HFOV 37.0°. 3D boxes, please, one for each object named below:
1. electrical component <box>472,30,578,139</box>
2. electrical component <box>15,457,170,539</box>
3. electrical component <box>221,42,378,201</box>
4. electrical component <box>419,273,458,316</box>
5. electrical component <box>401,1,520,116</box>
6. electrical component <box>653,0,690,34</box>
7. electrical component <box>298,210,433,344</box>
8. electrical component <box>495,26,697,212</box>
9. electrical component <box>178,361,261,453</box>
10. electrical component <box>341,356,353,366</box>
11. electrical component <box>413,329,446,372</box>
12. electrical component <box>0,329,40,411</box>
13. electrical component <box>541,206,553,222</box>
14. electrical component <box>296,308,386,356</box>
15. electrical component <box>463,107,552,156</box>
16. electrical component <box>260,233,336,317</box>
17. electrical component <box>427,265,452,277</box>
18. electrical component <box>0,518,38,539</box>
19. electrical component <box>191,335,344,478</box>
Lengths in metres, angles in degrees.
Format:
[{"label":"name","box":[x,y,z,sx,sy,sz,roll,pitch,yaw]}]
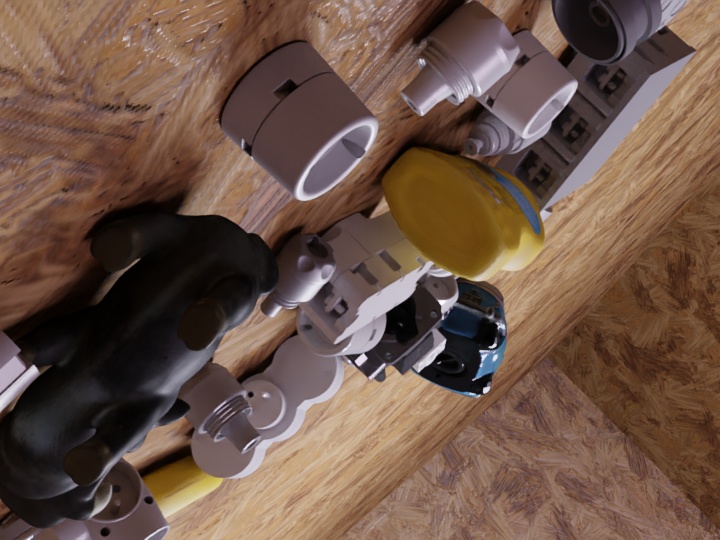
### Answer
[{"label":"electrical component","box":[0.107,-0.119,0.697,0.055,0.047,0.055,-41,166,-12]},{"label":"electrical component","box":[-0.168,0.148,0.638,0.079,0.077,0.044,-34,163,-36]},{"label":"electrical component","box":[-0.025,-0.064,0.475,0.055,0.047,0.055,-41,166,-12]},{"label":"electrical component","box":[0.067,0.025,1.028,0.079,0.043,0.077,-33,163,-41]},{"label":"electrical component","box":[0.050,-0.108,0.570,0.062,0.043,0.043,-42,167,-2]},{"label":"electrical component","box":[0.193,-0.197,0.702,0.080,0.051,0.080,-41,166,-12]},{"label":"electrical component","box":[0.000,0.000,0.725,0.089,0.055,0.050,-30,160,-46]},{"label":"electrical component","box":[0.181,-0.129,0.852,0.089,0.061,0.150,-30,161,-46]},{"label":"electrical component","box":[-0.093,0.096,0.728,0.043,0.062,0.043,-41,166,-12]},{"label":"electrical component","box":[0.004,0.054,0.950,0.061,0.035,0.035,-43,167,-13]},{"label":"electrical component","box":[0.053,0.067,1.085,0.048,0.055,0.066,-41,166,-10]},{"label":"electrical component","box":[-0.159,0.046,0.436,0.046,0.040,0.040,-45,168,-20]},{"label":"electrical component","box":[0.137,-0.064,0.938,0.073,0.052,0.138,-49,166,21]},{"label":"electrical component","box":[-0.015,0.037,0.801,0.055,0.055,0.047,-49,162,20]},{"label":"electrical component","box":[0.101,-0.100,0.751,0.078,0.040,0.040,-34,163,-37]},{"label":"electrical component","box":[-0.042,0.006,0.668,0.061,0.035,0.035,-49,166,34]},{"label":"electrical component","box":[0.064,-0.018,0.880,0.045,0.045,0.055,-45,167,5]},{"label":"electrical component","box":[-0.205,0.174,0.680,0.055,0.048,0.066,-33,165,-11]},{"label":"electrical component","box":[-0.074,0.106,0.837,0.138,0.052,0.073,-44,166,-2]}]
